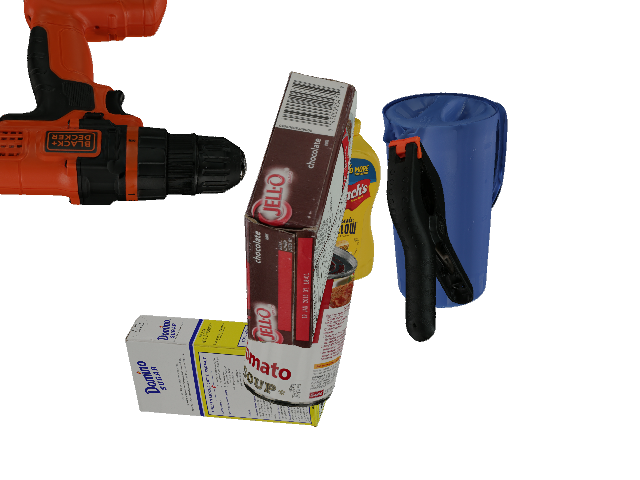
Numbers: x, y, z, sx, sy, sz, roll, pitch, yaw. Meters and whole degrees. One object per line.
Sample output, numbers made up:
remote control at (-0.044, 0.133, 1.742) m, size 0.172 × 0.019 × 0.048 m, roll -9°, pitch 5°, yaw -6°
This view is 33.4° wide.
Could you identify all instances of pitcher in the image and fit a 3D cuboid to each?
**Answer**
pitcher at (0.152, -0.051, 1.277) m, size 0.149 × 0.243 × 0.145 m, roll -1°, pitch 24°, yaw 5°

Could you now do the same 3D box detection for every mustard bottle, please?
mustard bottle at (0.015, -0.052, 1.109) m, size 0.096 × 0.192 × 0.058 m, roll -4°, pitch 21°, yaw -23°

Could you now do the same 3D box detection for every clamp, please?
clamp at (0.087, 0.000, 0.918) m, size 0.039 × 0.171 × 0.120 m, roll -13°, pitch 17°, yaw 24°

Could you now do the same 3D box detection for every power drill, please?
power drill at (-0.148, -0.110, 0.766) m, size 0.184 × 0.187 × 0.057 m, roll 1°, pitch -34°, yaw -10°

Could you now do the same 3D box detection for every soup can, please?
soup can at (-0.016, 0.057, 0.752) m, size 0.068 × 0.102 × 0.068 m, roll 9°, pitch 20°, yaw -3°

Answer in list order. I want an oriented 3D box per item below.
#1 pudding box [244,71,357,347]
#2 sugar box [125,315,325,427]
pudding box at (-0.010, -0.016, 0.546) m, size 0.039 × 0.113 × 0.090 m, roll 11°, pitch -43°, yaw 6°
sugar box at (-0.086, 0.120, 0.991) m, size 0.176 × 0.093 × 0.048 m, roll 5°, pitch 35°, yaw 12°
